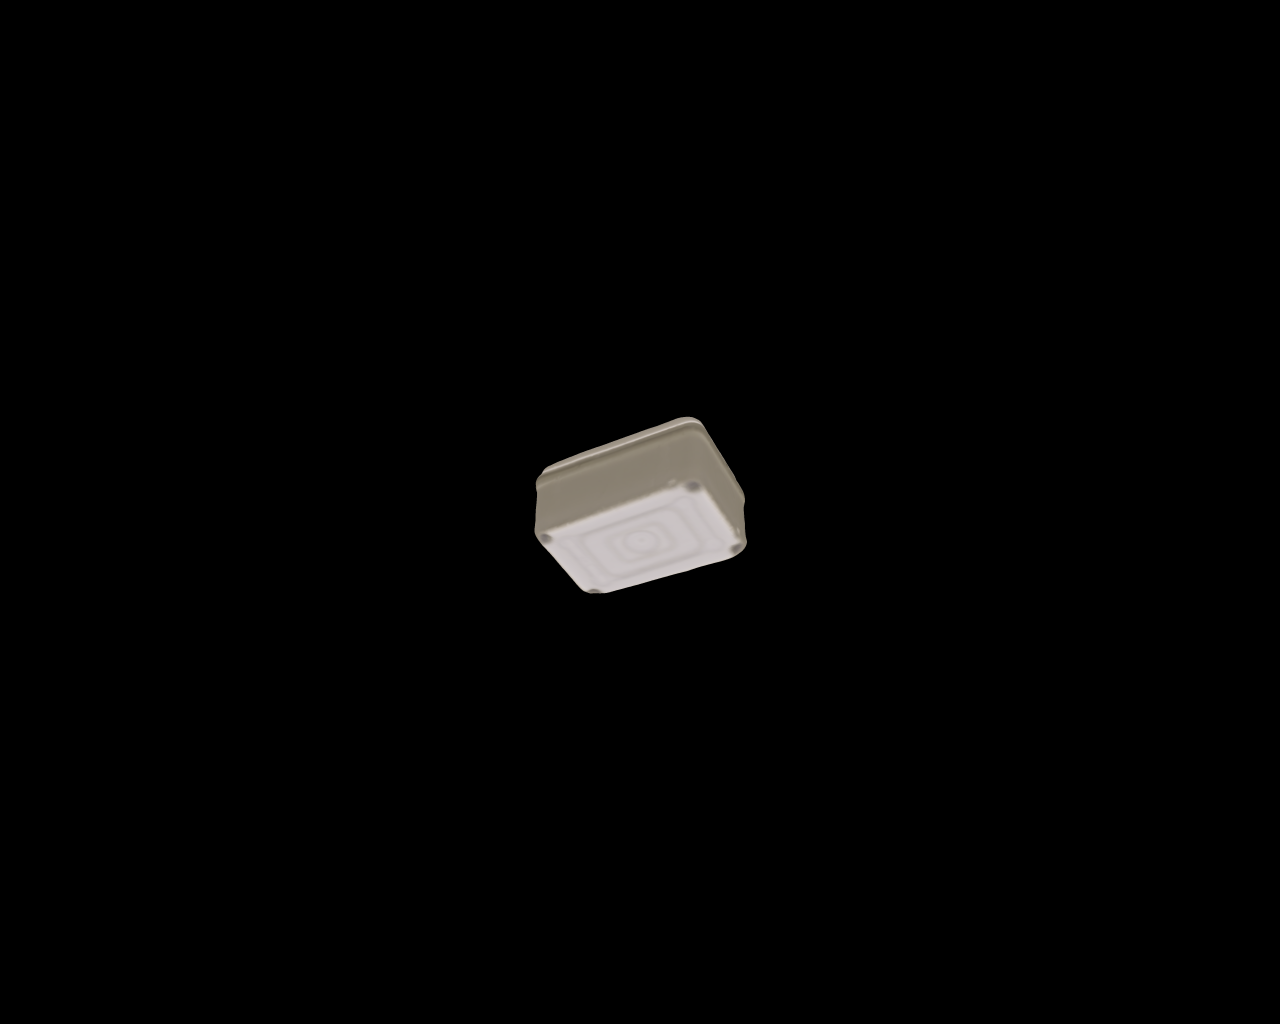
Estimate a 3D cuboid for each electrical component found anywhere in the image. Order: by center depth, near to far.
[{"bbox_3d":[0.001,-0.003,0.650,0.113,0.057,0.078,-18,-44,19],"label":"electrical component"}]
